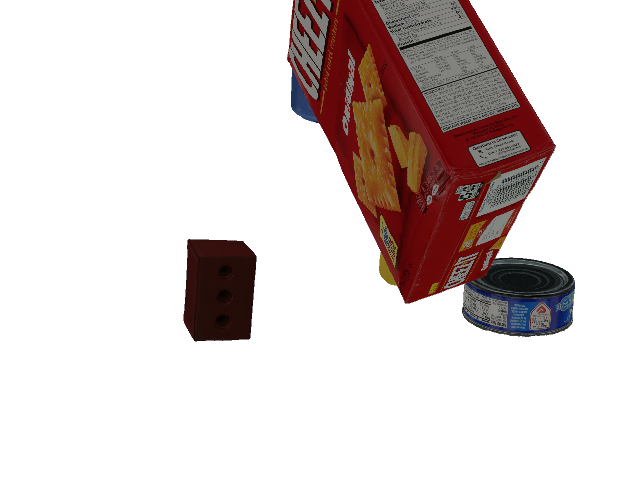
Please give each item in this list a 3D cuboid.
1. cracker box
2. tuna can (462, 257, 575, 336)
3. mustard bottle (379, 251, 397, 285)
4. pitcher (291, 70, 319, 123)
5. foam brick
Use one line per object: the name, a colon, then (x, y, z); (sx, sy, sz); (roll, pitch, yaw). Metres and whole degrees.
cracker box: (0.049, -0.090, 0.678); (0.072, 0.214, 0.164); (-19, -24, -15)
tuna can: (0.154, 0.042, 0.829); (0.086, 0.034, 0.086); (0, 19, 0)
mustard bottle: (0.122, -0.044, 1.218); (0.096, 0.192, 0.058); (0, 17, -12)
pitcher: (0.043, -0.223, 0.931); (0.145, 0.243, 0.149); (8, 15, 7)
foam brick: (-0.089, 0.042, 0.933); (0.053, 0.078, 0.051); (0, 15, -17)
